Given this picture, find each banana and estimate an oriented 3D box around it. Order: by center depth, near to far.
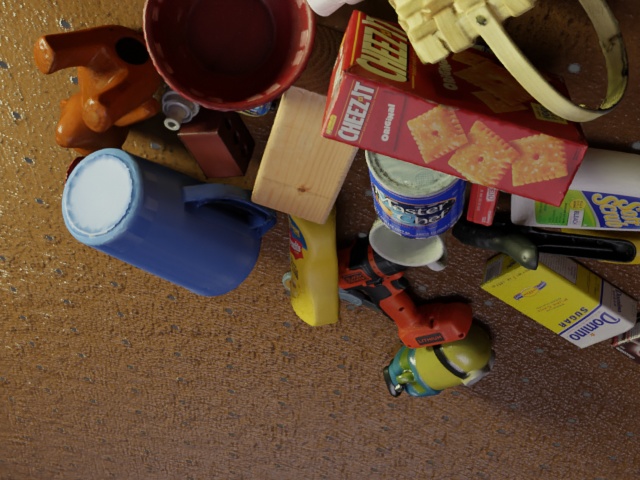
[{"bbox_3d":[0.356,-0.001,1.187,0.198,0.037,0.069,3,144,18],"label":"banana"}]

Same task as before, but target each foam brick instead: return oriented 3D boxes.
[{"bbox_3d":[-0.116,-0.114,1.207,0.051,0.053,0.078,-2,143,25],"label":"foam brick"}]

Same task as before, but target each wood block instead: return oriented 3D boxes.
[{"bbox_3d":[-0.004,-0.117,1.125,0.091,0.090,0.206,18,146,-5],"label":"wood block"}]

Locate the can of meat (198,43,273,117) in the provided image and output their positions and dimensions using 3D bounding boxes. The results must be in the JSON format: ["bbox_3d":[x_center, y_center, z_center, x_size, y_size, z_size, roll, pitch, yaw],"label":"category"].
[{"bbox_3d":[-0.086,-0.180,1.099,0.102,0.057,0.084,20,147,-6],"label":"can of meat"}]

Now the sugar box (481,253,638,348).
[{"bbox_3d":[0.293,0.067,1.303,0.176,0.048,0.094,32,143,-20],"label":"sugar box"}]

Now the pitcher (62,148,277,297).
[{"bbox_3d":[-0.170,-0.025,1.218,0.145,0.149,0.242,31,-178,29],"label":"pitcher"}]

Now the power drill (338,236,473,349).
[{"bbox_3d":[0.112,0.061,1.360,0.185,0.057,0.187,-15,132,43],"label":"power drill"}]

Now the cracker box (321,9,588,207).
[{"bbox_3d":[0.117,-0.122,0.944,0.213,0.164,0.072,17,120,-4],"label":"cracker box"}]

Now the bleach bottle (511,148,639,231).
[{"bbox_3d":[0.327,-0.051,1.107,0.251,0.068,0.102,5,146,13],"label":"bleach bottle"}]

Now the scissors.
[{"bbox_3d":[0.032,0.081,1.456,0.201,0.016,0.096,36,143,-26],"label":"scissors"}]

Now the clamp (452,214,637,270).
[{"bbox_3d":[0.229,0.000,1.179,0.164,0.036,0.210,0,-170,-29],"label":"clamp"}]

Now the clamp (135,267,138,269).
[{"bbox_3d":[-0.257,-0.025,1.406,0.120,0.039,0.172,22,143,-18],"label":"clamp"}]

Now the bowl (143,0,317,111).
[{"bbox_3d":[-0.085,-0.202,1.017,0.162,0.162,0.055,20,-178,-5],"label":"bowl"}]

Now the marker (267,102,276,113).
[{"bbox_3d":[-0.103,-0.169,1.154,0.121,0.020,0.020,24,145,-12],"label":"marker"}]

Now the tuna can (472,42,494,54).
[{"bbox_3d":[0.151,-0.155,1.055,0.086,0.033,0.086,11,146,7],"label":"tuna can"}]

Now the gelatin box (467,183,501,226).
[{"bbox_3d":[0.178,-0.071,1.114,0.030,0.089,0.073,12,146,9],"label":"gelatin box"}]

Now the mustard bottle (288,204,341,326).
[{"bbox_3d":[-0.009,0.002,1.281,0.058,0.096,0.192,-9,121,-12],"label":"mustard bottle"}]

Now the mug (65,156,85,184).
[{"bbox_3d":[-0.255,-0.049,1.306,0.082,0.117,0.093,-3,154,18],"label":"mug"}]

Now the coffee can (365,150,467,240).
[{"bbox_3d":[0.102,-0.070,1.103,0.103,0.103,0.140,10,164,9],"label":"coffee can"}]

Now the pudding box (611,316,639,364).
[{"bbox_3d":[0.438,0.132,1.340,0.113,0.039,0.090,32,143,-22],"label":"pudding box"}]
